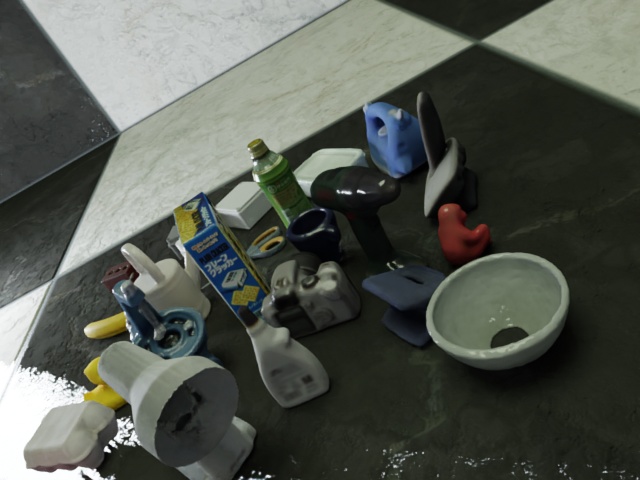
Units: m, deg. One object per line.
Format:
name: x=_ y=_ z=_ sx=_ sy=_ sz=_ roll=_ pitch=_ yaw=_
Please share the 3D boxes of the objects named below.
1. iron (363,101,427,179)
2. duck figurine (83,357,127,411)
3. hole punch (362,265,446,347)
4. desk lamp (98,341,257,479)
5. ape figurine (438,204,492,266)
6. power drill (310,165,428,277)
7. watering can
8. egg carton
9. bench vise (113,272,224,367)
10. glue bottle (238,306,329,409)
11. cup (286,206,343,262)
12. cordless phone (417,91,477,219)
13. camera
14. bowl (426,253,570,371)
iron: x=0.140 y=-0.225 z=1.169 sx=0.119 sy=0.142 sz=0.257 roll=-35 pitch=30 yaw=-6
duck figurine: x=-0.368 y=0.242 z=0.985 sx=0.104 sy=0.086 sz=0.077 roll=-34 pitch=30 yaw=-5
hole punch: x=0.126 y=0.072 z=0.781 sx=0.101 sy=0.091 sz=0.108 roll=-40 pitch=31 yaw=-15
desk lamp: x=-0.174 y=0.218 z=0.712 sx=0.202 sy=0.214 sz=0.118 roll=5 pitch=46 yaw=47
ape figurine: x=0.203 y=-0.015 z=0.841 sx=0.076 sy=0.092 sz=0.077 roll=-41 pitch=31 yaw=-16
power drill: x=0.078 y=-0.025 z=0.854 sx=0.076 sy=0.209 sz=0.228 roll=-41 pitch=31 yaw=-16
watering can: x=-0.291 y=0.074 z=1.057 sx=0.100 sy=0.194 sz=0.173 roll=-6 pitch=38 yaw=38
egg carton: x=-0.397 y=0.316 z=0.915 sx=0.150 sy=0.069 sz=0.107 roll=-16 pitch=33 yaw=25
bench vise: x=-0.274 y=0.146 z=0.906 sx=0.206 sy=0.220 sz=0.121 roll=-9 pitch=37 yaw=34
glue bottle: x=-0.057 y=0.148 z=0.751 sx=0.078 sy=0.173 sz=0.037 roll=-25 pitch=30 yaw=11
cup: x=0.009 y=0.004 z=0.989 sx=0.092 sy=0.095 sz=0.117 roll=-46 pitch=32 yaw=-23
cordless phone: x=0.190 y=-0.141 z=0.950 sx=0.094 sy=0.185 sz=0.147 roll=-19 pitch=32 yaw=21
camera: x=-0.018 y=0.068 z=0.911 sx=0.143 sy=0.101 sz=0.137 roll=-20 pitch=31 yaw=19
bowl: x=0.215 y=0.096 z=0.680 sx=0.167 sy=0.075 sz=0.167 roll=-23 pitch=30 yaw=15
